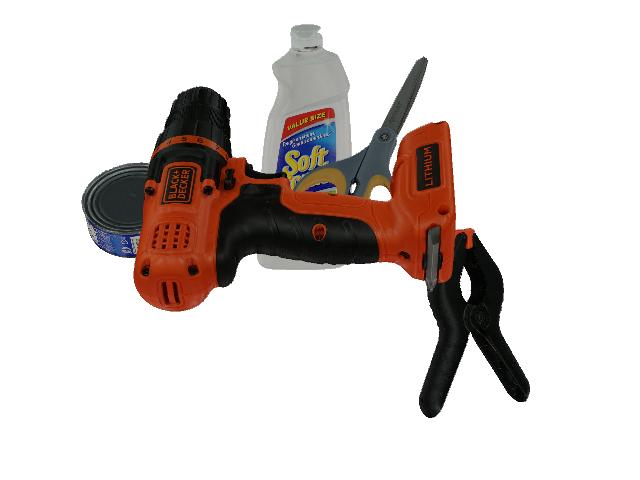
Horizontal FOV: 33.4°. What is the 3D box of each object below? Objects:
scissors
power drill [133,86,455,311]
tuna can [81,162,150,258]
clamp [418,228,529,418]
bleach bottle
[{"bbox_3d":[0.031,-0.076,0.862,0.096,0.201,0.016,5,-33,7],"label":"scissors"},{"bbox_3d":[-0.014,-0.033,0.651,0.187,0.184,0.057,-2,-45,4],"label":"power drill"},{"bbox_3d":[-0.158,-0.026,0.910,0.086,0.086,0.034,0,-44,2],"label":"tuna can"},{"bbox_3d":[0.127,0.078,0.967,0.120,0.171,0.039,-14,0,-37],"label":"clamp"},{"bbox_3d":[-0.019,-0.094,1.091,0.102,0.251,0.068,0,26,3],"label":"bleach bottle"}]
